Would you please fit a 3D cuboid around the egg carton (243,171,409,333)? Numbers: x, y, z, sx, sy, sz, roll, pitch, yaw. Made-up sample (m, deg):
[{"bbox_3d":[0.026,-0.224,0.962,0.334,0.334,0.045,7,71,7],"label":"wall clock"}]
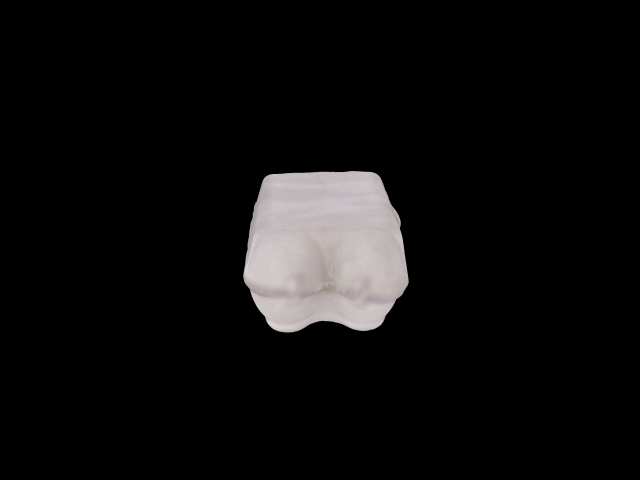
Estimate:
[{"bbox_3d":[0.004,0.001,0.400,0.107,0.069,0.150,-2,27,-3],"label":"egg carton"}]
